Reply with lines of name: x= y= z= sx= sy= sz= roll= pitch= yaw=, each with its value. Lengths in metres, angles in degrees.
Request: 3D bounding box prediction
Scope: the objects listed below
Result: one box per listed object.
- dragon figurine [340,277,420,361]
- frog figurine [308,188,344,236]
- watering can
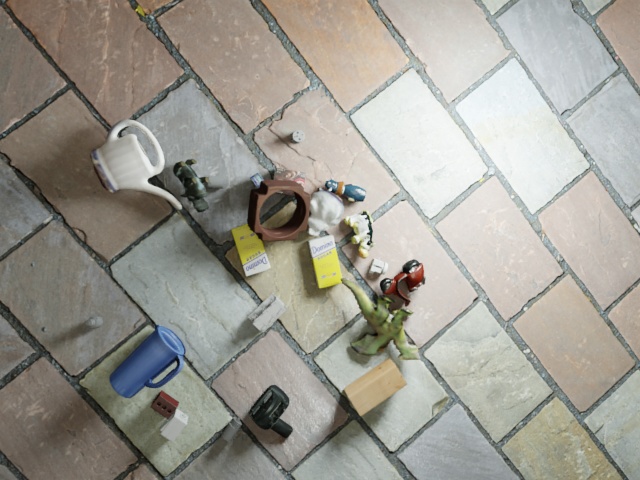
dragon figurine: x=0.202 y=0.317 z=1.878 sx=0.409 sy=0.242 sz=0.123 roll=28 pitch=6 yaw=-8
frog figurine: x=0.006 y=-0.091 z=1.817 sx=0.135 sy=0.161 sz=0.123 roll=41 pitch=-15 yaw=-29
watering can: x=-0.619 y=-0.224 z=1.716 sx=0.225 sy=0.346 sz=0.104 roll=-25 pitch=6 yaw=-6
